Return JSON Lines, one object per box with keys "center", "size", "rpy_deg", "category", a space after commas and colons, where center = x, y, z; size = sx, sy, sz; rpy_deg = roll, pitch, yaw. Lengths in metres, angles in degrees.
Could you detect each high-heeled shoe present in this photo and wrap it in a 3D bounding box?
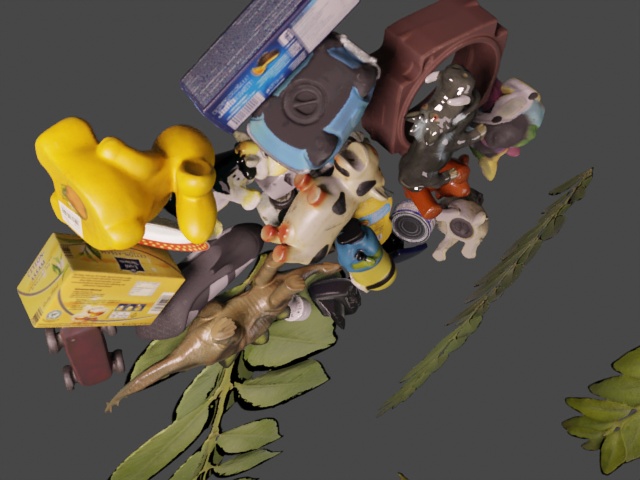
{"center": [-0.185, 0.059, 0.826], "size": [0.249, 0.086, 0.145], "rpy_deg": [-35, 10, 31], "category": "high-heeled shoe"}

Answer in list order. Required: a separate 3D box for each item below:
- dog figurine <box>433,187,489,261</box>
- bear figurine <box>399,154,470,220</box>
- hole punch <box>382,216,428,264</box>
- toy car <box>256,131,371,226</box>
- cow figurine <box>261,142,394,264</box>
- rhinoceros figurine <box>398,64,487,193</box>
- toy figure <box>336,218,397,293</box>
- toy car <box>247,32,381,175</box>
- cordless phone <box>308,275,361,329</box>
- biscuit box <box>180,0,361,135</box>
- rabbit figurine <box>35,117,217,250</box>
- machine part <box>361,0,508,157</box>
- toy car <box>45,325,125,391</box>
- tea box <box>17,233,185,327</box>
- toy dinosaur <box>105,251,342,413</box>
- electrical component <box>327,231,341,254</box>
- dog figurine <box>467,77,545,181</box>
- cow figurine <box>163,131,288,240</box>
{"center": [0.304, -0.063, 1.101], "size": [0.172, 0.121, 0.190], "rpy_deg": [-8, 30, 51], "category": "dog figurine"}
{"center": [0.234, -0.107, 1.001], "size": [0.195, 0.132, 0.120], "rpy_deg": [11, -58, -49], "category": "bear figurine"}
{"center": [0.147, 0.020, 1.125], "size": [0.142, 0.092, 0.115], "rpy_deg": [-15, -33, -45], "category": "hole punch"}
{"center": [-0.005, -0.089, 0.811], "size": [0.202, 0.056, 0.073], "rpy_deg": [-38, -34, -5], "category": "toy car"}
{"center": [0.018, -0.049, 0.752], "size": [0.127, 0.086, 0.195], "rpy_deg": [15, -65, -44], "category": "cow figurine"}
{"center": [0.159, -0.149, 0.729], "size": [0.112, 0.073, 0.190], "rpy_deg": [-11, -35, -24], "category": "rhinoceros figurine"}
{"center": [0.081, 0.031, 0.955], "size": [0.089, 0.082, 0.180], "rpy_deg": [0, -35, 21], "category": "toy figure"}
{"center": [-0.004, -0.154, 0.632], "size": [0.161, 0.109, 0.103], "rpy_deg": [-53, -6, 1], "category": "toy car"}
{"center": [0.068, 0.089, 1.160], "size": [0.184, 0.089, 0.146], "rpy_deg": [-46, -27, -11], "category": "cordless phone"}
{"center": [-0.055, -0.207, 0.563], "size": [0.202, 0.063, 0.059], "rpy_deg": [-43, -27, 9], "category": "biscuit box"}
{"center": [-0.174, -0.070, 0.557], "size": [0.173, 0.163, 0.121], "rpy_deg": [-39, -34, -42], "category": "rabbit figurine"}
{"center": [0.163, -0.227, 0.776], "size": [0.201, 0.087, 0.200], "rpy_deg": [-32, -29, -18], "category": "machine part"}
{"center": [-0.334, 0.155, 0.770], "size": [0.089, 0.053, 0.202], "rpy_deg": [-14, -32, -22], "category": "toy car"}
{"center": [-0.271, 0.055, 0.680], "size": [0.098, 0.068, 0.169], "rpy_deg": [-49, -30, 16], "category": "tea box"}
{"center": [-0.166, 0.155, 0.927], "size": [0.471, 0.105, 0.198], "rpy_deg": [-26, -27, -15], "category": "toy dinosaur"}
{"center": [-0.003, -0.003, 0.955], "size": [0.078, 0.045, 0.102], "rpy_deg": [-17, -25, 18], "category": "electrical component"}
{"center": [0.319, -0.183, 0.947], "size": [0.108, 0.192, 0.219], "rpy_deg": [-46, -43, -1], "category": "dog figurine"}
{"center": [-0.118, -0.079, 0.662], "size": [0.167, 0.068, 0.098], "rpy_deg": [-38, -39, 12], "category": "cow figurine"}
